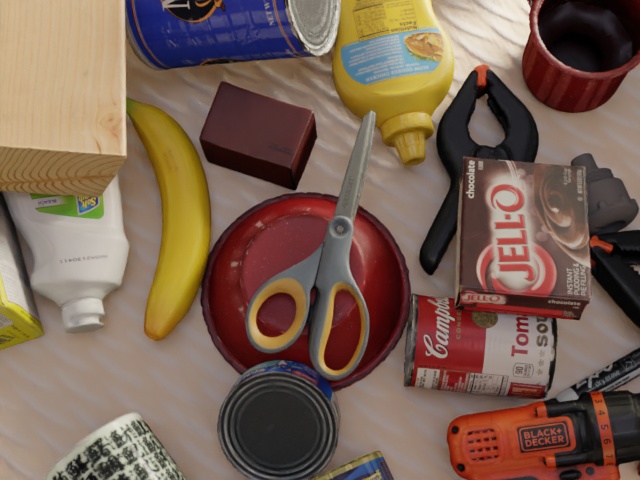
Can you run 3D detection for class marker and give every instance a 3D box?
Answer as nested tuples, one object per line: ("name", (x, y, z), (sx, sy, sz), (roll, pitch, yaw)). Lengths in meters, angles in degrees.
("marker", (0.203, 0.107, 0.783), (0.121, 0.020, 0.020), (-28, 74, -6))

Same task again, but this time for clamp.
("clamp", (0.123, -0.050, 0.824), (0.120, 0.039, 0.171), (-10, 70, -6))
("clamp", (0.292, 0.053, 0.778), (0.210, 0.036, 0.164), (17, 59, 8))

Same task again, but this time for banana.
("banana", (-0.117, -0.022, 0.819), (0.069, 0.037, 0.198), (-9, 77, -17))

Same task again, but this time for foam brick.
("foam brick", (-0.048, -0.080, 0.831), (0.078, 0.051, 0.053), (20, 76, 8))

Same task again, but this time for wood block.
("wood block", (-0.193, -0.144, 0.766), (0.090, 0.090, 0.206), (3, 72, -23))

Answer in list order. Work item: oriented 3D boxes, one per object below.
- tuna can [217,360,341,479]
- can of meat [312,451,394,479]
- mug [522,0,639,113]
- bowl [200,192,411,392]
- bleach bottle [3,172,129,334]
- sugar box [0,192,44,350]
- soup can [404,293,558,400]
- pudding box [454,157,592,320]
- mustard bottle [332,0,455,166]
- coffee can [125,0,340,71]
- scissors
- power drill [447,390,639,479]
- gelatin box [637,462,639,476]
("tuna can", (-0.028, 0.129, 0.758), (0.086, 0.033, 0.086), (1, 102, 5))
("can of meat", (0.017, 0.205, 0.740), (0.102, 0.057, 0.084), (-24, 72, -5))
("mug", (0.196, -0.159, 0.831), (0.093, 0.081, 0.117), (-33, 75, -8))
("bowl", (-0.012, 0.032, 0.794), (0.162, 0.055, 0.162), (-1, 73, 2))
("bleach bottle", (-0.207, -0.051, 0.820), (0.102, 0.068, 0.251), (-9, 75, -11))
("sugar box", (-0.259, -0.013, 0.796), (0.048, 0.093, 0.176), (-21, 73, -4))
("soup can", (0.114, 0.077, 0.770), (0.102, 0.068, 0.068), (5, 73, 3))
("pudding box", (0.142, -0.002, 0.758), (0.090, 0.039, 0.113), (5, 58, 1))
("mustard bottle", (0.055, -0.150, 0.845), (0.096, 0.058, 0.191), (-11, 73, 0))
("coffee can", (-0.068, -0.186, 0.815), (0.140, 0.102, 0.103), (-1, 72, 24))
("scissors", (-0.005, 0.001, 0.765), (0.096, 0.016, 0.202), (-1, 73, 1))
("power drill", (0.188, 0.198, 0.722), (0.184, 0.057, 0.187), (-10, 76, 10))
("gelatin box", (0.280, 0.148, 0.762), (0.089, 0.030, 0.073), (20, 75, 7))
